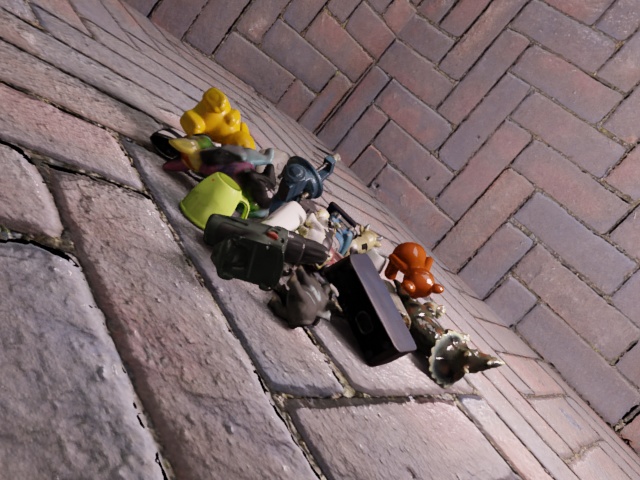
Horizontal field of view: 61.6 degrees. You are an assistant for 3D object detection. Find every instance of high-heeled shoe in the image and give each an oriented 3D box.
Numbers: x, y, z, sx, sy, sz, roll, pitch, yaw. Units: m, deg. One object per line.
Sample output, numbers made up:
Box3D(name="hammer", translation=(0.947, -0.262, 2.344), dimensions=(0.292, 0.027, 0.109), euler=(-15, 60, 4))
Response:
Box3D(name="high-heeled shoe", translation=(-0.258, -0.159, 1.178), dimensions=(0.249, 0.086, 0.145), euler=(41, 16, 18))

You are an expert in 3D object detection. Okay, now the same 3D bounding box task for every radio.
Box3D(name="radio", translation=(0.102, 0.140, 1.099), dimensions=(0.229, 0.073, 0.131), euler=(62, 21, 16))

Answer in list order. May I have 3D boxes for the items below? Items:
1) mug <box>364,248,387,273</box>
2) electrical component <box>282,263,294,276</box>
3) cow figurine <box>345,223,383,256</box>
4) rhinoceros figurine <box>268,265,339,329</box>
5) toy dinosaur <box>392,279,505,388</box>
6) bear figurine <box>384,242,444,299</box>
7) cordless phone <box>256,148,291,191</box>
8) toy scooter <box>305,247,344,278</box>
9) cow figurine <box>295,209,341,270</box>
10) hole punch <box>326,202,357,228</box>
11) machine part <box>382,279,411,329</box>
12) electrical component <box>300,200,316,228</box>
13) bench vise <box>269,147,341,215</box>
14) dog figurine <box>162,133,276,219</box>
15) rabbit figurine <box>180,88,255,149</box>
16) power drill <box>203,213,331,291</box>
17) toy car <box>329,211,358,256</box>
Box3D(name="mug", translation=(0.119, 0.072, 1.422), dimensions=(0.081, 0.107, 0.109), euler=(47, 12, 30))
Box3D(name="electrical component", translation=(-0.085, 0.044, 1.122), dimensions=(0.063, 0.021, 0.094), euler=(38, 14, -9))
Box3D(name="cow figurine", translation=(0.099, 0.016, 1.505), dimensions=(0.085, 0.127, 0.195), euler=(48, 17, 17))
Box3D(name="rhinoceros figurine", translation=(-0.021, 0.107, 0.987), dimensions=(0.112, 0.073, 0.190), euler=(41, 13, 6))
Box3D(name="toy dinosaur", translation=(0.260, 0.220, 1.342), dimensions=(0.405, 0.131, 0.192), euler=(42, 10, 36))
Box3D(name="bear figurine", translation=(0.242, 0.098, 1.384), dimensions=(0.120, 0.131, 0.196), euler=(1, 38, -6))
Box3D(name="cordless phone", translation=(-0.147, -0.172, 1.379), dimensions=(0.089, 0.146, 0.184), euler=(8, -1, 19))
Box3D(name="toy scooter", translation=(0.023, 0.070, 1.238), dimensions=(0.184, 0.075, 0.135), euler=(43, 14, -12))
Box3D(name="cow figurine", translation=(-0.001, -0.005, 1.183), dimensions=(0.098, 0.068, 0.167), euler=(34, 41, 5))
Box3D(name="hole punch", translation=(0.035, -0.036, 1.620), dimensions=(0.142, 0.092, 0.115), euler=(40, -23, 6))
Box3D(name="machine part", translation=(0.163, 0.165, 1.310), dimensions=(0.079, 0.079, 0.243), euler=(36, 14, -20))
Box3D(name="electrical component", translation=(-0.071, -0.108, 1.584), dimensions=(0.114, 0.058, 0.134), euler=(37, 14, -27))
Box3D(name="bench vise", translation=(-0.039, -0.137, 1.354), dimensions=(0.129, 0.240, 0.223), euler=(39, -30, 20))
Box3D(name="dog figurine", translation=(-0.210, -0.140, 1.108), dimensions=(0.219, 0.108, 0.192), euler=(9, 48, -19))
Box3D(name="rabbit figurine", translation=(-0.219, -0.245, 1.252), dimensions=(0.173, 0.122, 0.162), euler=(45, 1, 4))
Box3D(name="power drill", translation=(-0.091, 0.016, 0.910), dimensions=(0.232, 0.086, 0.207), euler=(16, 17, -3))
Box3D(name="toy car", translation=(0.019, 0.006, 1.345), dimensions=(0.109, 0.161, 0.103), euler=(46, 58, 1))
